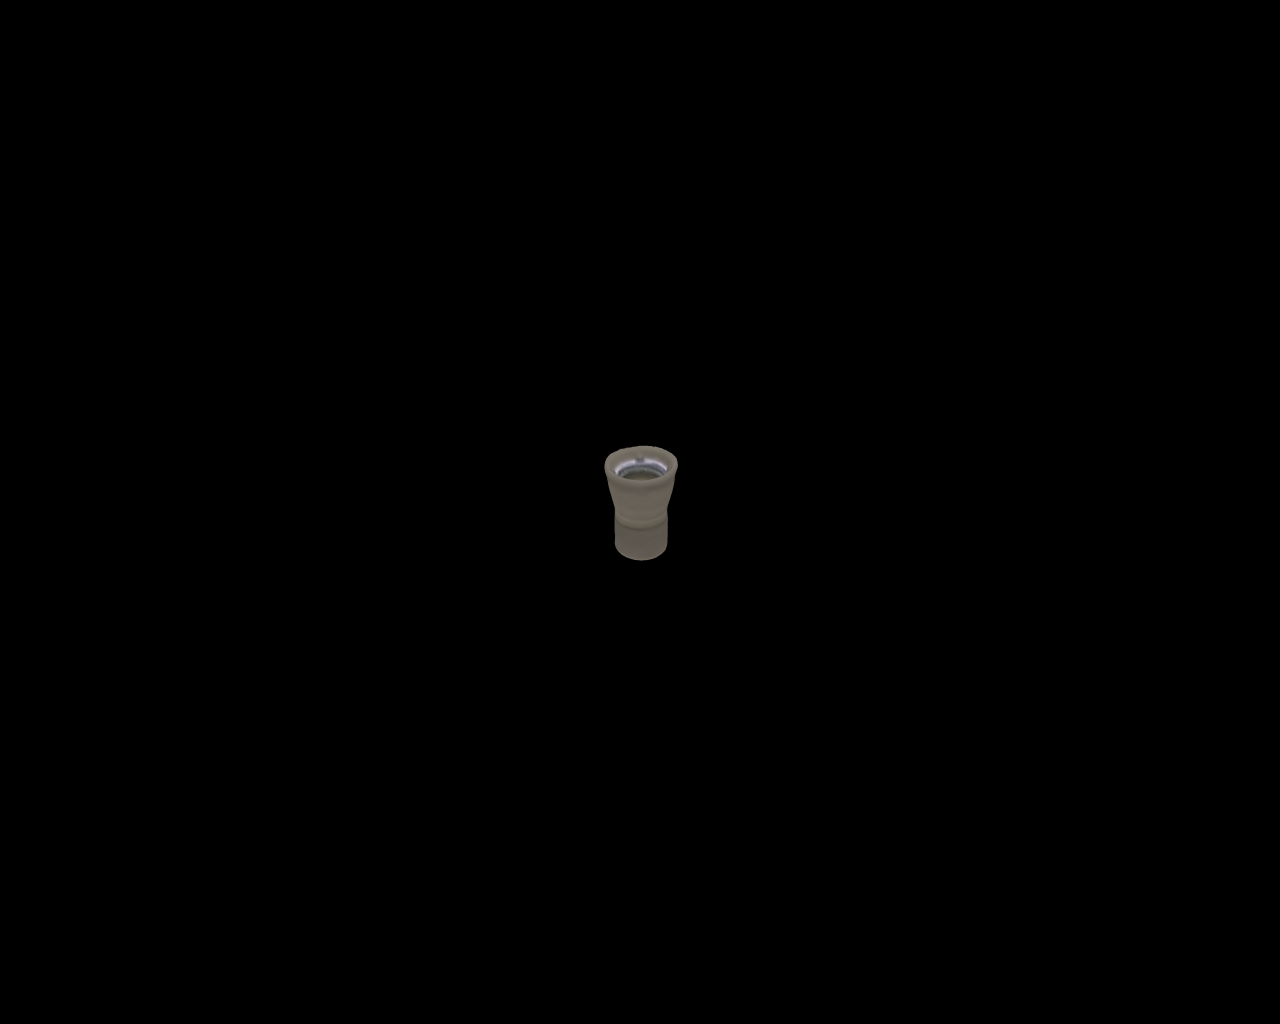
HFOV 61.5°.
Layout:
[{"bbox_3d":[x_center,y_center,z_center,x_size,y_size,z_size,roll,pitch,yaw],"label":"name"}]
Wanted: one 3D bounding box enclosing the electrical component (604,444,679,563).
[{"bbox_3d":[0.001,-0.003,0.650,0.044,0.065,0.044,0,33,0],"label":"electrical component"}]
